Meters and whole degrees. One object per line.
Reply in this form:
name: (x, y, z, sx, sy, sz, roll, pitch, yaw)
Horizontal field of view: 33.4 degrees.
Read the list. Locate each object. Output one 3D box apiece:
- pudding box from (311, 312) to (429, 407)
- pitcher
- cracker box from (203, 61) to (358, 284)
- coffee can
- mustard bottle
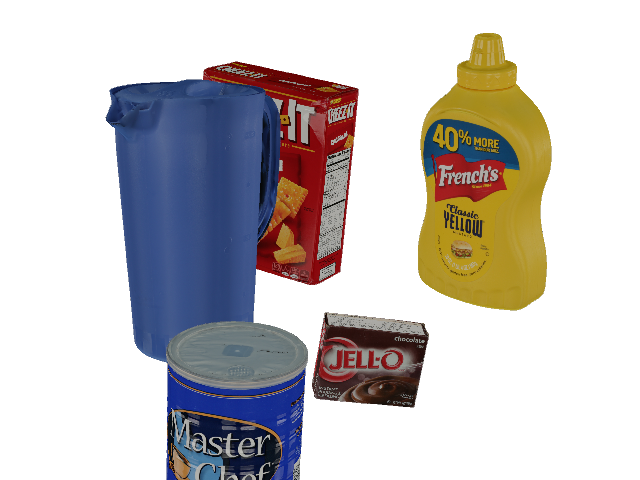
pudding box: (0.053, 0.128, 1.147, 0.113, 0.090, 0.039, 5, 24, -8)
pitcher: (-0.107, -0.022, 0.954, 0.149, 0.243, 0.145, -1, 15, -5)
cracker box: (-0.053, -0.074, 1.172, 0.164, 0.214, 0.072, 17, 24, 27)
coffee can: (-0.064, 0.144, 0.793, 0.103, 0.140, 0.103, 3, 19, -1)
mustard bottle: (0.116, -0.051, 0.758, 0.096, 0.192, 0.058, 18, 30, 39)
